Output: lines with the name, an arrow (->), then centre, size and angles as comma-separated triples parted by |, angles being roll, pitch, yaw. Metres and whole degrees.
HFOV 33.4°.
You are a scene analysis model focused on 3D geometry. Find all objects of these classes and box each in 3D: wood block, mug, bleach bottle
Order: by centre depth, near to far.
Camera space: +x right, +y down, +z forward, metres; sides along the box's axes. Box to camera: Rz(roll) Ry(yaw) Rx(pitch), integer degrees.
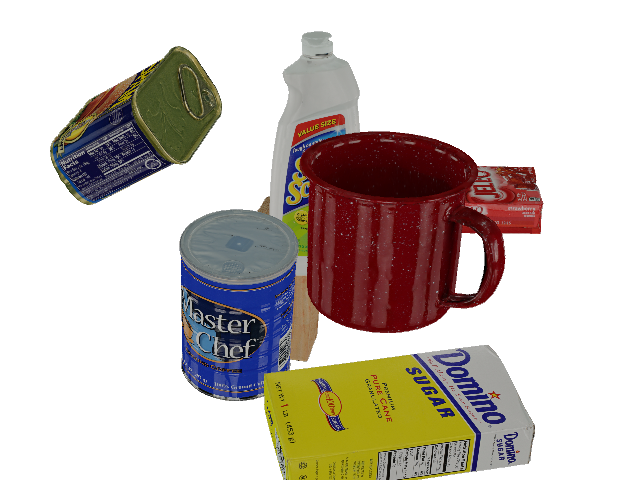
mug -> 0.044, -0.001, 0.565 | 0.117, 0.081, 0.093 | 19, 31, 30
bleach bottle -> -0.010, -0.088, 1.099 | 0.102, 0.251, 0.068 | 0, 26, 3
wood block -> -0.047, 0.053, 1.497 | 0.090, 0.206, 0.090 | 7, 22, 6

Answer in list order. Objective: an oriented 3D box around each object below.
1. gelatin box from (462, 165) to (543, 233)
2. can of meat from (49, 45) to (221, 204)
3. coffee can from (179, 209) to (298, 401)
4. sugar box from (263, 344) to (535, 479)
gelatin box -> 0.141, -0.035, 0.873 | 0.073, 0.030, 0.089 | 2, 24, 6
can of meat -> -0.126, -0.077, 0.724 | 0.084, 0.057, 0.102 | -23, 24, 27
coffee can -> -0.074, 0.058, 0.956 | 0.103, 0.140, 0.103 | 3, 36, -2
sugar box -> 0.053, 0.126, 0.762 | 0.176, 0.048, 0.093 | -9, 36, -9
